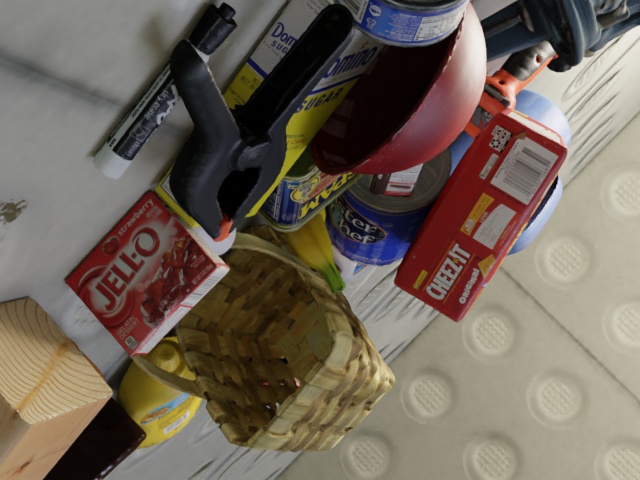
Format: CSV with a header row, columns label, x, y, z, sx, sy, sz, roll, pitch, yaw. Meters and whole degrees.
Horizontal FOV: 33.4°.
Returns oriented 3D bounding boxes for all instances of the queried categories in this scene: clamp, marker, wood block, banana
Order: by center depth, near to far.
label,x,y,z,sx,sy,sz,roll,pitch,yaw
marker,-0.087,-0.084,0.602,0.121,0.020,0.020,-49,167,18
clamp,-0.039,-0.068,0.633,0.120,0.039,0.172,-21,152,-25
wood block,-0.241,0.145,0.692,0.206,0.090,0.090,-49,166,20
banana,-0.012,-0.014,0.927,0.037,0.069,0.198,-20,-161,3

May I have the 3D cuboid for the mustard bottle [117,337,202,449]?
label,x,y,z,sx,sy,sz,roll,pitch,yaw
mustard bottle,-0.152,0.141,1.036,0.096,0.058,0.192,-35,165,-23

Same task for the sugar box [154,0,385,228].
label,x,y,z,sx,sy,sz,roll,pitch,yaw
sugar box,-0.028,-0.088,0.717,0.176,0.048,0.093,-49,167,23

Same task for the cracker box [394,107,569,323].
label,x,y,z,sx,sy,sz,roll,pitch,yaw
cracker box,0.143,-0.031,0.933,0.164,0.072,0.213,-60,174,13

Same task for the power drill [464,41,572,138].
label,x,y,z,sx,sy,sz,roll,pitch,yaw
power drill,0.232,-0.190,1.174,0.187,0.057,0.184,-49,164,-11

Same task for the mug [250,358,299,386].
label,x,y,z,sx,sy,sz,roll,pitch,yaw
mug,-0.069,0.136,1.166,0.093,0.117,0.082,-51,177,-30

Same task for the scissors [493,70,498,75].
label,x,y,z,sx,sy,sz,roll,pitch,yaw
scissors,0.125,-0.109,1.207,0.202,0.016,0.096,-52,170,31

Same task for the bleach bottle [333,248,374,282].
label,x,y,z,sx,sy,sz,roll,pitch,yaw
bleach bottle,0.050,-0.008,1.199,0.102,0.068,0.251,-41,170,-8

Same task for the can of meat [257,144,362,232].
label,x,y,z,sx,sy,sz,roll,pitch,yaw
can of meat,-0.007,-0.066,0.834,0.102,0.057,0.084,-40,165,-21

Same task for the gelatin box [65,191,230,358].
label,x,y,z,sx,sy,sz,roll,pitch,yaw
gelatin box,-0.119,0.024,0.728,0.089,0.073,0.030,-45,167,6

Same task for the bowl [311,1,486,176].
label,x,y,z,sx,sy,sz,roll,pitch,yaw
bowl,0.063,-0.104,0.732,0.162,0.055,0.162,-43,-150,32

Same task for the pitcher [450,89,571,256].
label,x,y,z,sx,sy,sz,roll,pitch,yaw
pitcher,0.208,-0.070,1.276,0.242,0.149,0.145,-47,175,-29

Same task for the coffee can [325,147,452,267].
label,x,y,z,sx,sy,sz,roll,pitch,yaw
coffee can,0.059,-0.047,0.997,0.102,0.103,0.140,-40,167,-19

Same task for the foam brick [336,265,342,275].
label,x,y,z,sx,sy,sz,roll,pitch,yaw
foam brick,-0.021,0.049,1.174,0.052,0.051,0.078,-34,164,-37

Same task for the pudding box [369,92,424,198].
label,x,y,z,sx,sy,sz,roll,pitch,yaw
pudding box,0.063,-0.102,0.840,0.090,0.039,0.113,100,-5,-68

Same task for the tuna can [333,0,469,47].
label,x,y,z,sx,sy,sz,roll,pitch,yaw
tuna can,0.051,-0.160,0.642,0.086,0.086,0.034,-38,165,-28
